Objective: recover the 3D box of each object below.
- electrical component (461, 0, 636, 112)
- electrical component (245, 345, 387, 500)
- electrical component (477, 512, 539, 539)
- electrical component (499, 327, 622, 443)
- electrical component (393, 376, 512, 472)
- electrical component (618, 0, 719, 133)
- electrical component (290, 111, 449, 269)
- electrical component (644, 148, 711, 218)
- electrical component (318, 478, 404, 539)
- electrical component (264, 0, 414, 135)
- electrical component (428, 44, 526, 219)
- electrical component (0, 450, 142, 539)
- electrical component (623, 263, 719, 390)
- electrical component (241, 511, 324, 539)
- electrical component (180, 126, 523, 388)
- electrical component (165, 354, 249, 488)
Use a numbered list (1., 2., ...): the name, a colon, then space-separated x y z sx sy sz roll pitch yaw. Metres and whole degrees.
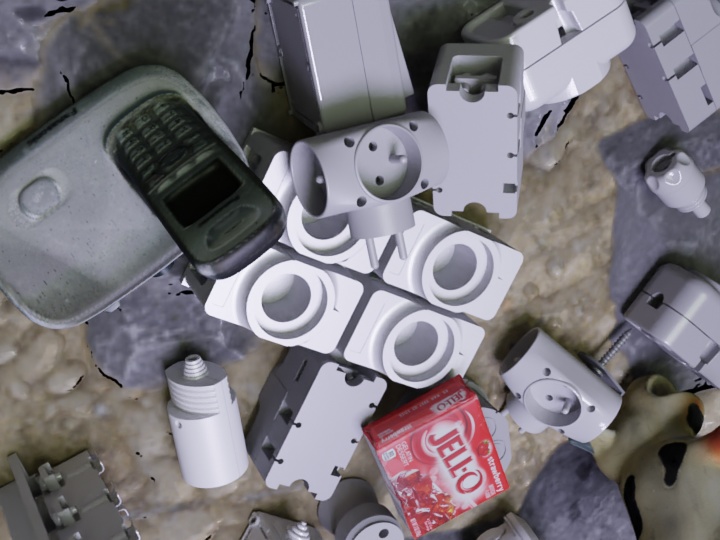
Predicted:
1. electrical component: 0.119 -0.143 0.667 0.095 0.054 0.059 -34 120 -8
2. electrical component: -0.031 0.092 0.694 0.050 0.056 0.089 21 101 -29
3. electrical component: 0.119 0.226 0.803 0.051 0.080 0.080 -33 120 -2
4. electrical component: 0.131 0.091 0.767 0.077 0.044 0.079 40 129 -4
5. electrical component: 0.063 0.117 0.749 0.080 0.051 0.080 -9 114 -21
6. electrical component: 0.209 -0.146 0.708 0.056 0.050 0.089 -38 121 -5
7. electrical component: 0.009 -0.041 0.591 0.077 0.044 0.079 -17 103 -26
8. electrical component: 0.229 -0.058 0.762 0.061 0.035 0.035 39 92 -33
9. electrical component: 0.001 0.177 0.743 0.045 0.055 0.045 -9 114 -21
10. electrical component: -0.012 -0.132 0.607 0.061 0.062 0.096 -19 118 -15
11. electrical component: 0.070 -0.083 0.631 0.050 0.055 0.089 3 130 12
12. electrical component: -0.163 0.159 0.625 0.063 0.121 0.078 -28 119 -16
13. electrical component: 0.251 0.040 0.800 0.095 0.054 0.059 35 94 -31
14. electrical component: -0.053 0.213 0.731 0.061 0.062 0.096 24 99 -30
15. electrical component: 0.000 0.000 0.668 0.186 0.060 0.105 21 101 -29
16. electrical component: -0.097 0.090 0.671 0.043 0.043 0.081 -16 116 -18
